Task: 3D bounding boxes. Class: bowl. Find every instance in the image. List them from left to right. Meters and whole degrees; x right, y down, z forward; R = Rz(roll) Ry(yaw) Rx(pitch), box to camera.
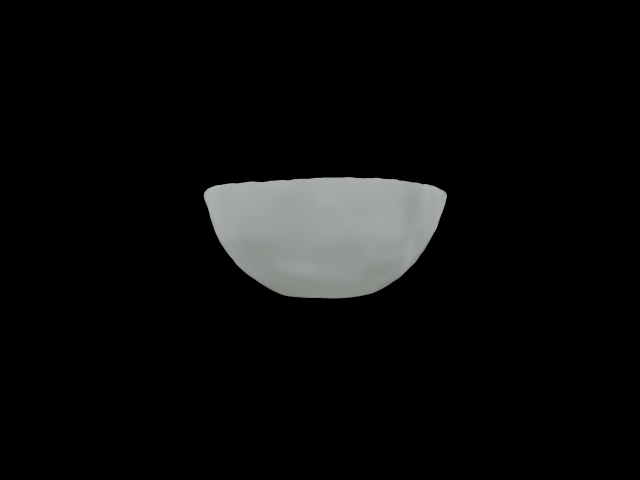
[{"bbox_3d":[0.004,0.001,0.400,0.167,0.075,0.167,0,0,0],"label":"bowl"}]
